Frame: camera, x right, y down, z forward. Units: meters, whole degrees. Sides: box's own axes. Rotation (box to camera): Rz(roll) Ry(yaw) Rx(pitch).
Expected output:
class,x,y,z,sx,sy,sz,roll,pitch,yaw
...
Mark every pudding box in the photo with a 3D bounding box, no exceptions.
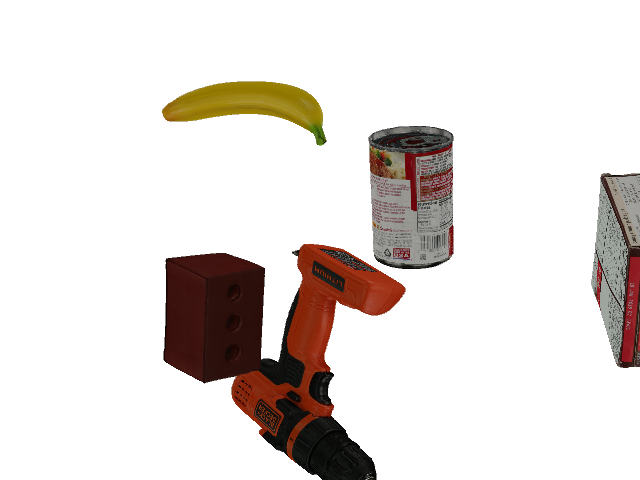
class,x,y,z,sx,sy,sz,roll,pitch,yaw
pudding box,0.208,0.017,0.704,0.039,0.090,0.113,-1,28,3

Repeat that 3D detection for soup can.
class,x,y,z,sx,sy,sz,roll,pitch,yaw
soup can,0.075,-0.035,0.868,0.068,0.102,0.068,-3,21,1

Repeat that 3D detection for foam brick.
class,x,y,z,sx,sy,sz,roll,pitch,yaw
foam brick,-0.075,0.052,0.755,0.052,0.078,0.051,-9,17,-40

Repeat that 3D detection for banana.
class,x,y,z,sx,sy,sz,roll,pitch,yaw
banana,-0.078,-0.150,1.191,0.198,0.037,0.069,9,44,19

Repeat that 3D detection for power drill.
class,x,y,z,sx,sy,sz,roll,pitch,yaw
power drill,0.007,0.110,0.950,0.057,0.188,0.185,9,17,-47
